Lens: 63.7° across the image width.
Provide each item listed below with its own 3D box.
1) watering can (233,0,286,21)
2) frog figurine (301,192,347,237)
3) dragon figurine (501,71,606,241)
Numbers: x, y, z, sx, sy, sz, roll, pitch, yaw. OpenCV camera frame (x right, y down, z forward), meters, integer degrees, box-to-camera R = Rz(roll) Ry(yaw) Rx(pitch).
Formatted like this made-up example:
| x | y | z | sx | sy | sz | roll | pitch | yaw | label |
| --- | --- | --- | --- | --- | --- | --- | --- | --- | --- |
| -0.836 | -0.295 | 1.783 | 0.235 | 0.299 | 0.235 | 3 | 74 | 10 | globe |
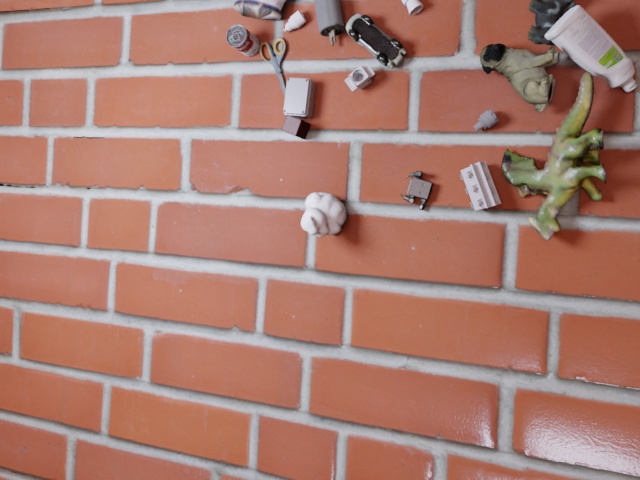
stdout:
| x | y | z | sx | sy | sz | roll | pitch | yaw | label |
| --- | --- | --- | --- | --- | --- | --- | --- | --- | --- |
| -0.210 | -0.795 | 1.574 | 0.348 | 0.223 | 0.104 | 16 | 5 | 15 | watering can |
| 0.004 | -0.074 | 1.470 | 0.122 | 0.138 | 0.159 | -29 | -7 | 15 | frog figurine |
| 0.590 | -0.205 | 1.321 | 0.242 | 0.411 | 0.122 | -6 | -3 | 26 | dragon figurine |
